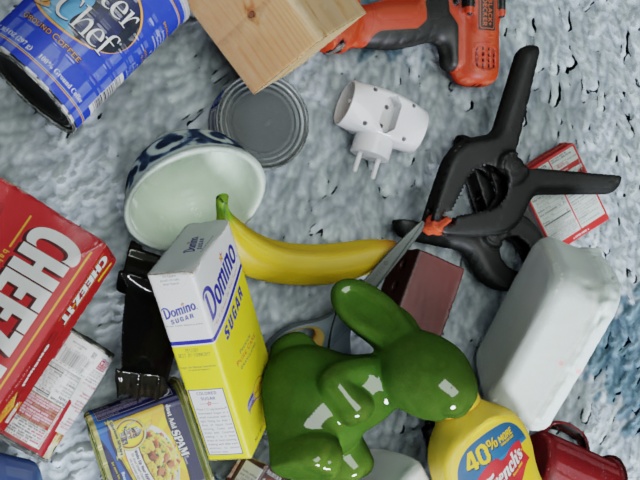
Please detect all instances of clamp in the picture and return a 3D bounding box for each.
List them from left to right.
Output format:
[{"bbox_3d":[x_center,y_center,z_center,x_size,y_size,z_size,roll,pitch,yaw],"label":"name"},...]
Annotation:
[{"bbox_3d":[0.162,-0.016,1.021,0.171,0.039,0.120,33,81,-17],"label":"clamp"},{"bbox_3d":[0.171,-0.077,0.993,0.209,0.036,0.164,-30,94,-22],"label":"clamp"}]

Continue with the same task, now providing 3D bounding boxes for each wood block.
[{"bbox_3d":[-0.070,-0.239,0.893,0.206,0.091,0.090,54,39,-5],"label":"wood block"}]

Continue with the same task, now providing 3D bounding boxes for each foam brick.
[{"bbox_3d":[0.089,0.052,0.983,0.051,0.053,0.078,24,80,-17],"label":"foam brick"}]

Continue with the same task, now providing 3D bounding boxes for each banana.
[{"bbox_3d":[-0.019,0.012,0.940,0.197,0.070,0.037,13,44,-35],"label":"banana"}]

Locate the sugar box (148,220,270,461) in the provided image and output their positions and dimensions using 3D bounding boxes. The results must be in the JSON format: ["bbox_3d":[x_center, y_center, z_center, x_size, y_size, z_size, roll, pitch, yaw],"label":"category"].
[{"bbox_3d":[-0.082,0.082,0.874,0.048,0.093,0.176,-4,116,17],"label":"sugar box"}]

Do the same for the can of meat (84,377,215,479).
[{"bbox_3d":[-0.143,0.177,0.895,0.083,0.057,0.102,-19,94,-18],"label":"can of meat"}]

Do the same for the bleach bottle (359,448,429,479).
[{"bbox_3d":[0.103,0.310,0.965,0.068,0.103,0.251,-36,106,-27],"label":"bleach bottle"}]

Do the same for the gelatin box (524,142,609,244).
[{"bbox_3d":[0.232,-0.041,1.050,0.073,0.030,0.089,-31,99,-17],"label":"gelatin box"}]

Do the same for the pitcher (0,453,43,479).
[{"bbox_3d":[-0.331,0.190,0.779,0.242,0.149,0.145,16,92,-23],"label":"pitcher"}]

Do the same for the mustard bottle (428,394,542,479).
[{"bbox_3d":[0.145,0.200,0.922,0.096,0.058,0.191,-29,98,-24],"label":"mustard bottle"}]

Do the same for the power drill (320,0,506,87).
[{"bbox_3d":[0.085,-0.238,0.990,0.187,0.057,0.184,0,88,-19],"label":"power drill"}]

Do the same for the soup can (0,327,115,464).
[{"bbox_3d":[-0.221,0.119,0.863,0.068,0.069,0.102,35,77,-15],"label":"soup can"}]

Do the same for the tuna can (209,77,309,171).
[{"bbox_3d":[-0.055,-0.103,0.948,0.086,0.034,0.086,1,88,-20],"label":"tuna can"}]

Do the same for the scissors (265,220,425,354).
[{"bbox_3d":[0.035,0.077,0.962,0.201,0.016,0.096,-35,107,-4],"label":"scissors"}]

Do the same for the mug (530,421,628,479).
[{"bbox_3d":[0.232,0.224,1.016,0.081,0.093,0.117,25,49,-12],"label":"mug"}]

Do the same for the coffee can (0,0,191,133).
[{"bbox_3d":[-0.190,-0.171,0.867,0.102,0.103,0.140,45,75,-13],"label":"coffee can"}]

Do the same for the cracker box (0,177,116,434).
[{"bbox_3d":[-0.291,0.021,0.810,0.214,0.072,0.164,31,77,4],"label":"cracker box"}]

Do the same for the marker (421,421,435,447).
[{"bbox_3d":[0.119,0.227,1.006,0.020,0.020,0.121,-18,94,-19],"label":"marker"}]

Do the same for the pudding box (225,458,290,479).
[{"bbox_3d":[-0.048,0.244,0.912,0.113,0.039,0.090,43,73,-42],"label":"pudding box"}]
